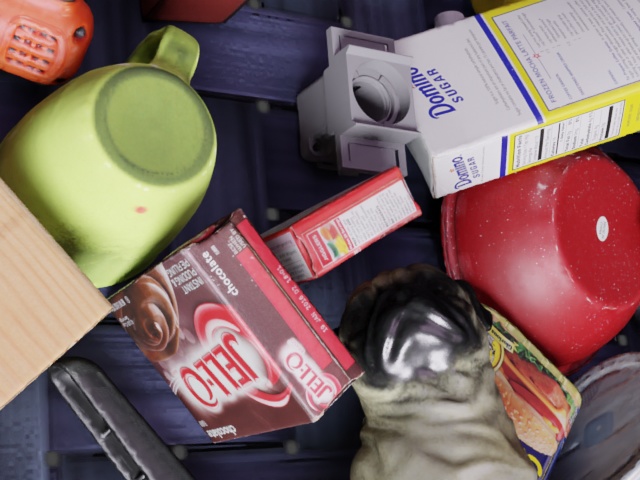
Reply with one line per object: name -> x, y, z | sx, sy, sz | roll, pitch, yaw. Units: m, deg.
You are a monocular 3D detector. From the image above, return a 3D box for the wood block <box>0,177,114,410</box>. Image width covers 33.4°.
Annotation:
wood block -> -0.194, -0.014, 0.425 | 0.206, 0.090, 0.090 | 50, 55, -8

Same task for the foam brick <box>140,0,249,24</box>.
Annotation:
foam brick -> -0.068, -0.161, 0.570 | 0.052, 0.051, 0.078 | -5, 77, -33

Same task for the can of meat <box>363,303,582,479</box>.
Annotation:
can of meat -> 0.086, 0.095, 0.579 | 0.102, 0.058, 0.083 | 44, 55, -13

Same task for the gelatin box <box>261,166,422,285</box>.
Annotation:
gelatin box -> -0.004, 0.001, 0.534 | 0.073, 0.089, 0.030 | -30, 93, -34

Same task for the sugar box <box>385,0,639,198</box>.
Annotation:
sugar box -> 0.129, -0.094, 0.611 | 0.176, 0.048, 0.093 | -19, 55, -2

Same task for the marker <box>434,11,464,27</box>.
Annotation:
marker -> 0.084, -0.083, 0.656 | 0.020, 0.020, 0.121 | 8, 71, -29

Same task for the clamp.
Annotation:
clamp -> -0.050, 0.147, 0.491 | 0.209, 0.036, 0.164 | 14, 68, -27

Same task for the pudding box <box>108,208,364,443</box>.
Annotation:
pudding box -> -0.042, 0.043, 0.482 | 0.039, 0.114, 0.090 | -39, 96, -29

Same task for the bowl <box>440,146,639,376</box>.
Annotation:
bowl -> 0.148, 0.000, 0.633 | 0.161, 0.055, 0.162 | 9, 74, -36

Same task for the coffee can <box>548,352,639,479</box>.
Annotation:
coffee can -> 0.204, 0.145, 0.604 | 0.140, 0.103, 0.102 | 39, 59, -15

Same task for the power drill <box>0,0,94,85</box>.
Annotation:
power drill -> -0.161, -0.170, 0.446 | 0.184, 0.188, 0.057 | 19, 33, -22

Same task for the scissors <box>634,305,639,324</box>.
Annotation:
scissors -> 0.284, 0.075, 0.728 | 0.201, 0.016, 0.096 | 40, 58, -15
